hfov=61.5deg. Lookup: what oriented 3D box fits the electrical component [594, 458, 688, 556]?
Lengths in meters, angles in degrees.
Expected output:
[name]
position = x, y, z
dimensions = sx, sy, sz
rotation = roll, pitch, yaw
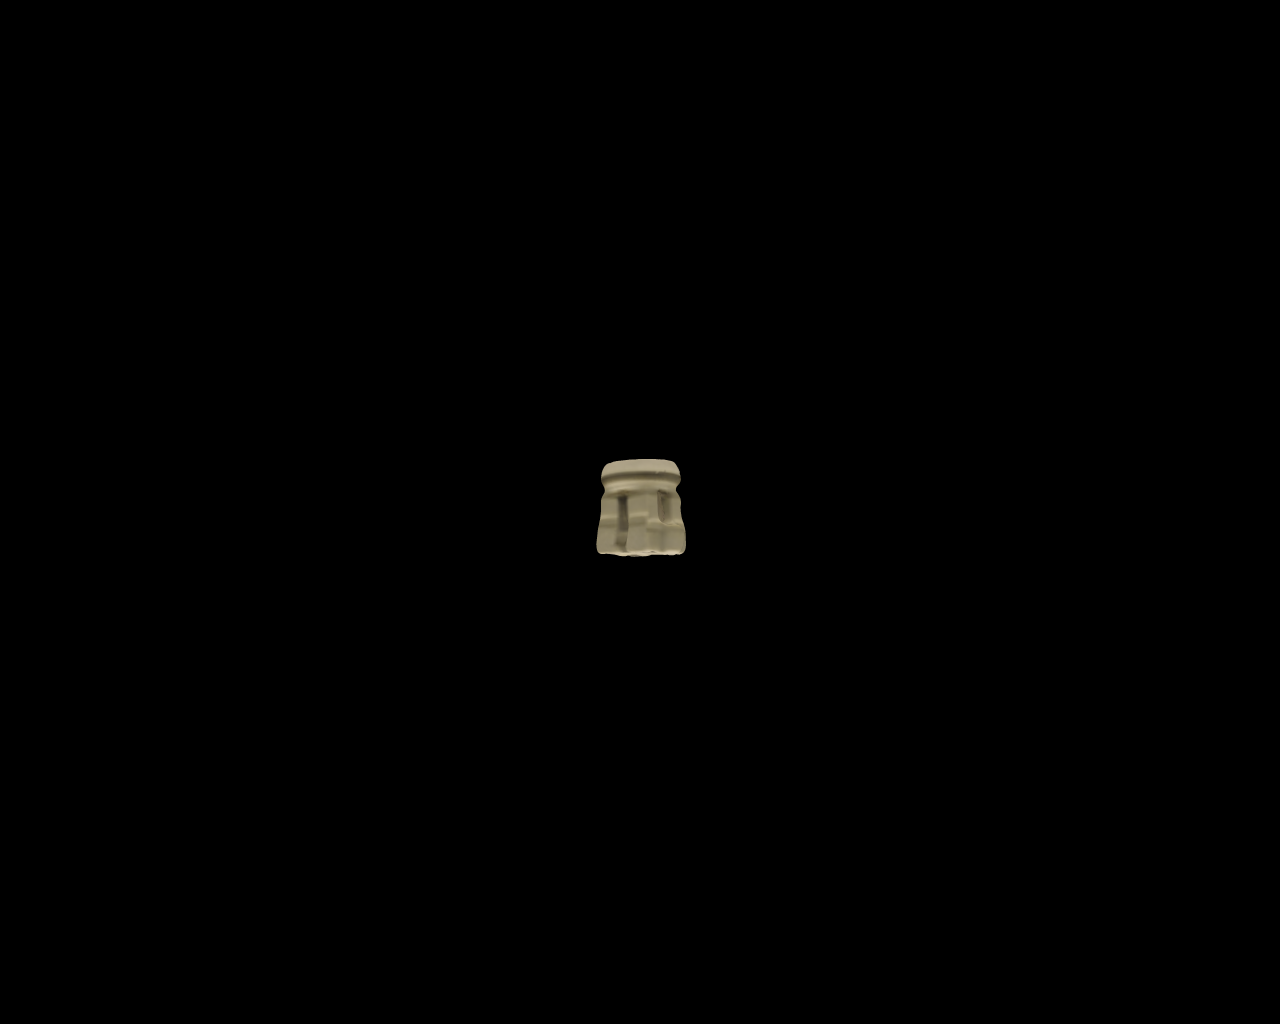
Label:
[electrical component]
position = 0.001, -0.003, 0.650
dimensions = 0.066, 0.055, 0.048
rotation = -5, -8, 40
